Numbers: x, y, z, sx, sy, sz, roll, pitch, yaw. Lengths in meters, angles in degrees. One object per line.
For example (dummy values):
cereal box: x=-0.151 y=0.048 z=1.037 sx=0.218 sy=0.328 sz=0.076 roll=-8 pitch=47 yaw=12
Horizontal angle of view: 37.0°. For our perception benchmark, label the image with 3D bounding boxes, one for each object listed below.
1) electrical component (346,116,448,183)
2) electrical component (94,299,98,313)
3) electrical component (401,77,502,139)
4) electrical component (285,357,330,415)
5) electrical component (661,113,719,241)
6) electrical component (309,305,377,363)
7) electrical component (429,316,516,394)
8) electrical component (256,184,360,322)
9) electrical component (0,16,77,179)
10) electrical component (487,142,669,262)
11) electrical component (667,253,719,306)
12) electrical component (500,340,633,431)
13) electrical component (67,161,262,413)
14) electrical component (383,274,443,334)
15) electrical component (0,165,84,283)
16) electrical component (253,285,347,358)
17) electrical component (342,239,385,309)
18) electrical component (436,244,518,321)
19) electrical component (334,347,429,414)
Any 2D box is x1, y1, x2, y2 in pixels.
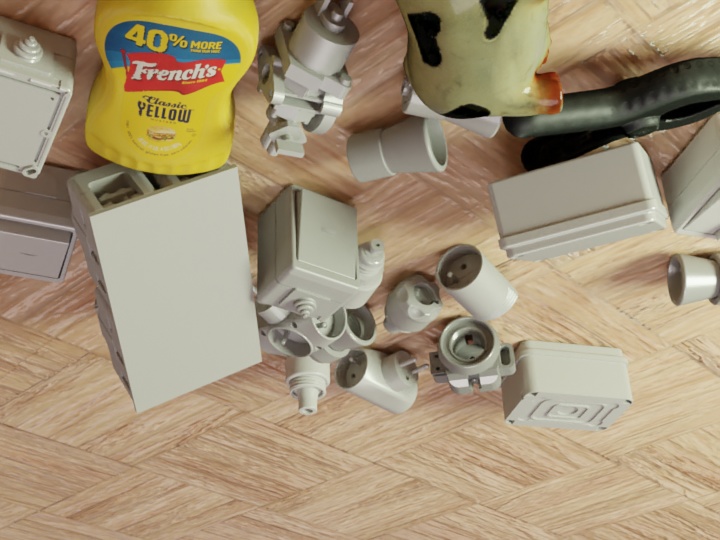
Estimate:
electrical component: x=0.024 y=-0.084 z=0.755 sx=0.065 sy=0.044 sz=0.044 roll=-11 pitch=147 yaw=22
electrical component: x=-0.173 y=0.018 z=0.890 sx=0.062 sy=0.061 sz=0.096 roll=-18 pitch=138 yaw=20
electrical component: x=0.060 y=-0.115 z=0.709 sx=0.065 sy=0.044 sz=0.044 roll=10 pitch=146 yaw=-10
electrical component: x=-0.050 y=0.107 z=1.027 sx=0.043 sy=0.062 sz=0.043 roll=-1 pitch=147 yaw=-1
electrical component: x=0.271 y=-0.066 z=0.776 sx=0.062 sy=0.061 sz=0.096 roll=7 pitch=146 yaw=-14
electrical component: x=-0.020 y=0.056 z=0.966 sx=0.055 sy=0.045 sz=0.045 roll=-28 pitch=139 yaw=35
electrical component: x=0.102 y=0.078 z=0.997 sx=0.078 sy=0.058 sz=0.057 roll=-8 pitch=150 yaw=9
electrical component: x=-0.038 y=-0.009 z=0.816 sx=0.062 sy=0.096 sz=0.061 roll=19 pitch=139 yaw=-29
electrical component: x=-0.219 y=-0.117 z=0.678 sx=0.062 sy=0.061 sz=0.096 roll=15 pitch=136 yaw=-24
electrical component: x=0.158 y=-0.046 z=0.769 sx=0.109 sy=0.056 sz=0.109 roll=-15 pitch=174 yaw=19
electrical component: x=0.293 y=0.008 z=0.907 sx=0.055 sy=0.045 sz=0.045 roll=-1 pitch=147 yaw=-2
electrical component: x=0.201 y=0.114 z=1.056 sx=0.113 sy=0.057 sz=0.078 roll=6 pitch=146 yaw=-12
electrical component: x=-0.141 y=0.003 z=0.792 sx=0.105 sy=0.060 sz=0.186 roll=-22 pitch=134 yaw=-22
electrical component: x=0.042 y=0.035 z=0.938 sx=0.043 sy=0.043 sz=0.062 roll=13 pitch=146 yaw=-22
electrical component: x=-0.246 y=-0.030 z=0.806 sx=0.062 sy=0.061 sz=0.096 roll=11 pitch=145 yaw=-19
electrical component: x=-0.065 y=0.035 z=0.928 sx=0.077 sy=0.044 sz=0.079 roll=-16 pitch=128 yaw=42
electrical component: x=0.000 y=0.000 z=0.884 sx=0.040 sy=0.040 sz=0.078 roll=11 pitch=145 yaw=-19
electrical component: x=0.102 y=0.016 z=0.911 sx=0.043 sy=0.043 sz=0.081 roll=-19 pitch=143 yaw=25
electrical component: x=0.030 y=0.102 z=1.042 sx=0.079 sy=0.043 sz=0.077 roll=-26 pitch=140 yaw=32
